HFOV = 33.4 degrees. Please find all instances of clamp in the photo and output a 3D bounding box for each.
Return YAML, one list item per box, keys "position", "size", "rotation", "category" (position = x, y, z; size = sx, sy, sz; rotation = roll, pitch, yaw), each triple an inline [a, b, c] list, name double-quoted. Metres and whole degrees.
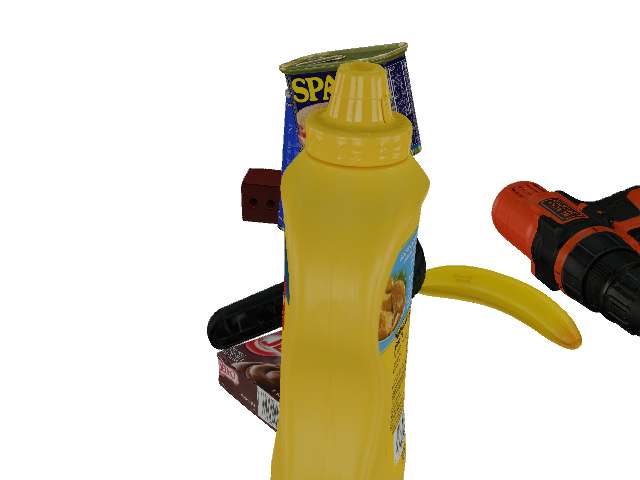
- position: [0.025, 0.034, 0.662]
  size: [0.120, 0.039, 0.171]
  rotation: [27, 45, 22]
  category: "clamp"

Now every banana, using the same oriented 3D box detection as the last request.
- position: [0.176, 0.062, 1.083]
  size: [0.198, 0.069, 0.037]
  rotation: [14, -38, 26]
  category: "banana"

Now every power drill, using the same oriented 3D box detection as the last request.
- position: [0.236, -0.004, 0.731]
  size: [0.187, 0.057, 0.185]
  rotation: [-10, 29, -18]
  category: "power drill"

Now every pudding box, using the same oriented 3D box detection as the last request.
- position: [-0.021, 0.118, 0.906]
  size: [0.089, 0.039, 0.114]
  rotation: [-18, 32, -32]
  category: "pudding box"

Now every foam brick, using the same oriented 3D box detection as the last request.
- position: [-0.058, -0.055, 1.342]
  size: [0.078, 0.053, 0.051]
  rotation: [4, 29, 8]
  category: "foam brick"

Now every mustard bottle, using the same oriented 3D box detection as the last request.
- position: [0.012, 0.023, 0.436]
  size: [0.058, 0.192, 0.096]
  rotation: [8, 25, 11]
  category: "mustard bottle"

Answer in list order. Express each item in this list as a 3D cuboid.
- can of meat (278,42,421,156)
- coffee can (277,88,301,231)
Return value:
- position: [0.025, -0.103, 0.830]
  size: [0.102, 0.084, 0.057]
  rotation: [1, 21, 38]
  category: "can of meat"
- position: [0.011, -0.079, 1.078]
  size: [0.103, 0.140, 0.103]
  rotation: [4, 12, -1]
  category: "coffee can"
